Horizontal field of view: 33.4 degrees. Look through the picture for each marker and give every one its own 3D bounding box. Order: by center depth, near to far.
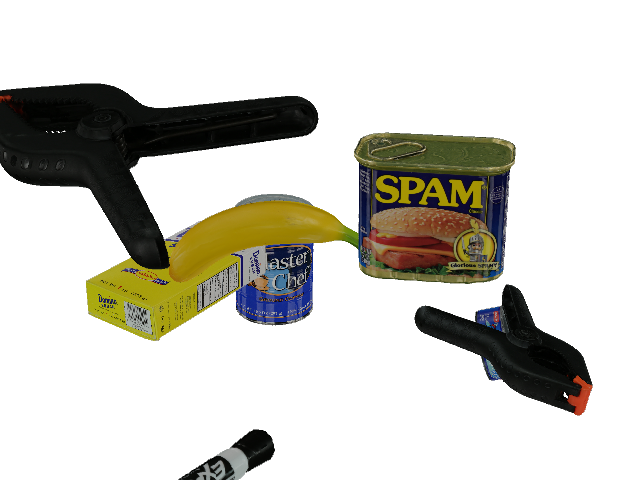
[{"bbox_3d":[-0.061,0.125,0.541,0.020,0.020,0.120,0,14,33],"label":"marker"}]

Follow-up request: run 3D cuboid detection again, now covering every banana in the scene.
[{"bbox_3d":[-0.062,0.000,0.902,0.198,0.069,0.037,-9,36,30],"label":"banana"}]

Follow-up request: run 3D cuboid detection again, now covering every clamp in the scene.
[{"bbox_3d":[-0.117,-0.062,0.642,0.210,0.036,0.164,21,43,31],"label":"clamp"},{"bbox_3d":[0.181,0.091,0.948,0.120,0.039,0.172,-23,43,-34],"label":"clamp"}]

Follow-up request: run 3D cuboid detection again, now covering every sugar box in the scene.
[{"bbox_3d":[-0.144,0.036,1.094,0.093,0.048,0.175,18,34,30],"label":"sugar box"}]

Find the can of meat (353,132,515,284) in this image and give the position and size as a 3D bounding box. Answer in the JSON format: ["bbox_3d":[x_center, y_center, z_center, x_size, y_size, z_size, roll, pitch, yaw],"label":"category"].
[{"bbox_3d":[0.073,-0.021,0.699,0.102,0.084,0.057,4,25,10],"label":"can of meat"}]

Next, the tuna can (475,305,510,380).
[{"bbox_3d":[0.208,0.121,1.256,0.034,0.086,0.086,-12,-3,15],"label":"tuna can"}]

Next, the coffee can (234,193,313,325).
[{"bbox_3d":[-0.059,0.023,1.375,0.103,0.140,0.103,1,25,-1],"label":"coffee can"}]
